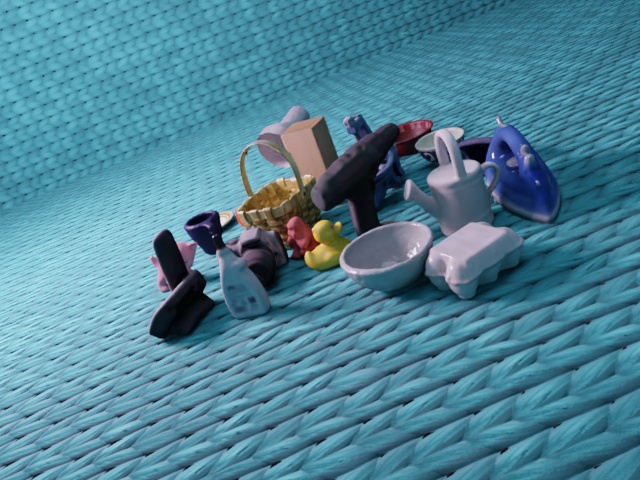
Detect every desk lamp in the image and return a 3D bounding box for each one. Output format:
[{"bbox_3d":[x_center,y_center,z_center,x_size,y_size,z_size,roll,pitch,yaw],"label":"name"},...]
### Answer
[{"bbox_3d":[-0.061,-0.250,1.586,0.117,0.214,0.204,-3,30,36],"label":"desk lamp"}]

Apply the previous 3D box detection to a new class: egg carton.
[{"bbox_3d":[0.245,0.028,0.916,0.150,0.069,0.107,-32,26,-21],"label":"egg carton"}]

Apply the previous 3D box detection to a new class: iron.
[{"bbox_3d":[0.379,-0.143,1.076,0.118,0.142,0.258,-18,24,8],"label":"iron"}]

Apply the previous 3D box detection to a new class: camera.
[{"bbox_3d":[-0.145,0.041,1.179,0.143,0.101,0.136,-20,24,5],"label":"camera"}]

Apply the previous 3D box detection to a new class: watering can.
[{"bbox_3d":[0.241,-0.106,1.049,0.173,0.194,0.100,-30,25,-18],"label":"watering can"}]

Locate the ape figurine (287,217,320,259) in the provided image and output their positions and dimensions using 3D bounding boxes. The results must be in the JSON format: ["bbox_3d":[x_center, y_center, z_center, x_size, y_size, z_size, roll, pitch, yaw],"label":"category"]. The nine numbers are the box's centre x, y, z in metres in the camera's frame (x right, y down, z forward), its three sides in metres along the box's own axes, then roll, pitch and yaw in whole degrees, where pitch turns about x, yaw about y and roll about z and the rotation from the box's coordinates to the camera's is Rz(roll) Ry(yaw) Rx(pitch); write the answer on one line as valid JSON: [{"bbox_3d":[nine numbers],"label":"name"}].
[{"bbox_3d":[-0.041,-0.007,1.204,0.076,0.092,0.077,-22,24,0],"label":"ape figurine"}]

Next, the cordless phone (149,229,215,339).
[{"bbox_3d":[-0.297,0.084,1.111,0.094,0.185,0.148,-11,26,24],"label":"cordless phone"}]

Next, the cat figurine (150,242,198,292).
[{"bbox_3d":[-0.328,0.049,1.296,0.127,0.118,0.067,-10,26,25],"label":"cat figurine"}]

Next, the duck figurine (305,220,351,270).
[{"bbox_3d":[0.011,0.004,1.145,0.105,0.086,0.077,-30,25,-18],"label":"duck figurine"}]

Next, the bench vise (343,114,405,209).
[{"bbox_3d":[0.111,-0.201,1.329,0.121,0.220,0.207,-14,25,17],"label":"bench vise"}]

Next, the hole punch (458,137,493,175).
[{"bbox_3d":[0.369,-0.200,1.269,0.108,0.091,0.101,-1,31,39],"label":"hole punch"}]

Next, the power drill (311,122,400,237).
[{"bbox_3d":[0.095,-0.094,1.128,0.230,0.209,0.075,-34,27,-26],"label":"power drill"}]

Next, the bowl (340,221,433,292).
[{"bbox_3d":[0.122,0.039,0.990,0.167,0.075,0.167,-18,24,9],"label":"bowl"}]

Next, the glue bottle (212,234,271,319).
[{"bbox_3d":[-0.155,0.064,1.049,0.078,0.173,0.037,-12,26,21],"label":"glue bottle"}]

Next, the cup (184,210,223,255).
[{"bbox_3d":[-0.269,-0.012,1.404,0.092,0.095,0.117,-32,26,-22],"label":"cup"}]
